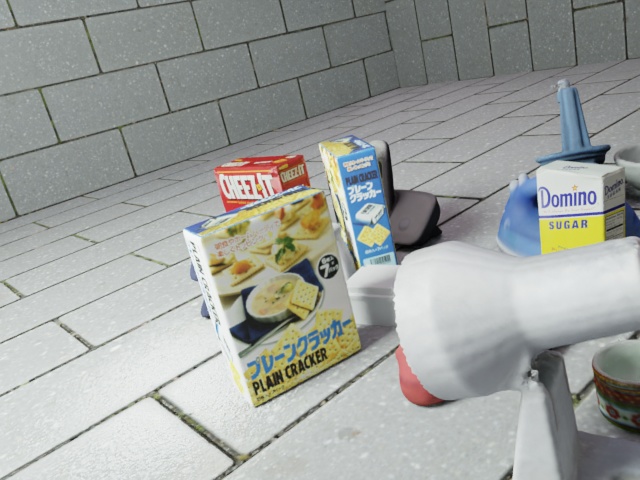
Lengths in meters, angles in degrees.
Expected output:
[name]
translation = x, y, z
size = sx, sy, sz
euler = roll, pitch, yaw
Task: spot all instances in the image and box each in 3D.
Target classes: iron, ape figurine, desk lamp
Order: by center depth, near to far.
[desk lamp]
translation = 0.171, 0.099, 0.424
size = 0.202, 0.214, 0.118
euler = -1, 23, 33
[ape figurine]
translation = 0.109, 0.119, 0.598
size = 0.076, 0.092, 0.077
euler = -27, 23, -34
[iron]
translation = 0.330, -0.034, 0.807
size = 0.119, 0.141, 0.257
euler = -21, 20, -20

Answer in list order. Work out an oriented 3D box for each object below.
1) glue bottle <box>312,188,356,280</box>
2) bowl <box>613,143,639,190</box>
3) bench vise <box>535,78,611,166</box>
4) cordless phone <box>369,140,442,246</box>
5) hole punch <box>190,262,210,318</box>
[glue bottle]
translation = 0.008, 0.003, 0.875
size = 0.077, 0.173, 0.037
euler = 0, 23, 35
[bowl]
translation = 0.593, -0.119, 0.974
size = 0.167, 0.075, 0.167
euler = -12, 19, 4
[bench vise]
translation = 0.439, -0.155, 0.957
size = 0.121, 0.220, 0.207
euler = -15, 19, -3
[cordless phone]
translation = 0.138, -0.085, 1.019
size = 0.094, 0.185, 0.147
euler = -27, 23, -34
[hole punch]
translation = -0.156, 0.063, 0.946
size = 0.101, 0.091, 0.108
euler = -14, 19, -2
